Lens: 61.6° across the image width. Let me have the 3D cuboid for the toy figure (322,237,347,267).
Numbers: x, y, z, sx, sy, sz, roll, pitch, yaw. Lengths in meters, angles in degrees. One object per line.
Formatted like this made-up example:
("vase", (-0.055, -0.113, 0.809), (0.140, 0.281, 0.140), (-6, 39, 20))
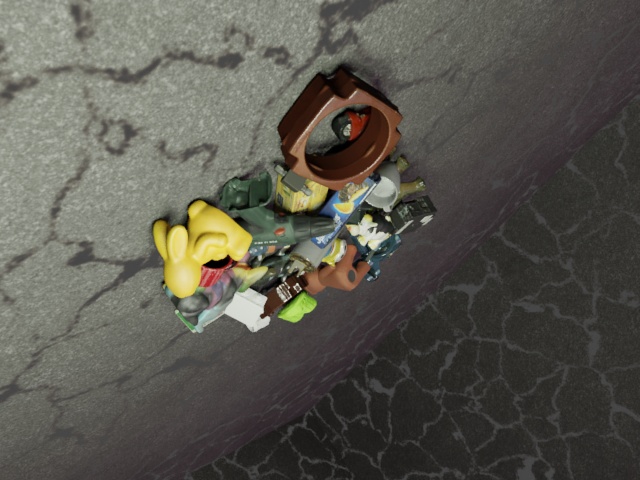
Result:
("toy figure", (0.005, 0.011, 1.473), (0.180, 0.089, 0.082), (11, 123, -53))

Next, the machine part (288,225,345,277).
("machine part", (-0.003, -0.004, 1.345), (0.243, 0.079, 0.079), (-55, 167, -28))

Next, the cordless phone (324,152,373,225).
("cordless phone", (0.030, -0.125, 1.246), (0.184, 0.147, 0.089), (58, 48, -38))

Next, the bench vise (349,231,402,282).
("bench vise", (0.145, 0.024, 1.683), (0.224, 0.129, 0.240), (-31, 138, 5))

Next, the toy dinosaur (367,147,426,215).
("toy dinosaur", (0.171, -0.131, 1.433), (0.198, 0.105, 0.470), (-36, 150, 13))

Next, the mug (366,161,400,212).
("mug", (0.152, -0.126, 1.229), (0.081, 0.109, 0.107), (-11, -147, 29))

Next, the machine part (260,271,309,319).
("machine part", (-0.111, 0.159, 1.545), (0.179, 0.056, 0.179), (-37, 176, -3))

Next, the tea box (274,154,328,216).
("tea box", (-0.042, -0.099, 1.189), (0.098, 0.068, 0.169), (-27, 155, -26))

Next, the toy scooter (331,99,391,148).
("toy scooter", (0.106, -0.231, 1.153), (0.135, 0.075, 0.183), (-37, 149, 0))

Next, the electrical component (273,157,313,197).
("electrical component", (-0.046, -0.132, 1.083), (0.063, 0.094, 0.021), (-57, -165, -19))

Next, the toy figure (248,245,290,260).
("toy figure", (-0.111, -0.001, 1.284), (0.154, 0.064, 0.058), (-24, 175, -33))

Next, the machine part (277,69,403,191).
("machine part", (0.037, -0.203, 1.013), (0.201, 0.087, 0.201), (18, 124, -41))

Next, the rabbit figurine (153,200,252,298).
("rabbit figurine", (-0.233, 0.021, 1.005), (0.162, 0.122, 0.173), (48, 65, -41))

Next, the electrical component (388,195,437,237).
("electrical component", (0.252, -0.066, 1.474), (0.134, 0.058, 0.115), (-13, 160, -39))

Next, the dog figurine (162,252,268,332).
("dog figurine", (-0.231, 0.095, 1.233), (0.219, 0.109, 0.191), (-38, 156, -13))

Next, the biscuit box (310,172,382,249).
("biscuit box", (0.048, -0.072, 1.174), (0.202, 0.059, 0.063), (-52, 176, 25))

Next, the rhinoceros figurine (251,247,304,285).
("rhinoceros figurine", (-0.103, 0.072, 1.427), (0.190, 0.073, 0.112), (-18, 149, -42))

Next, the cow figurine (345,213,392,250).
("cow figurine", (0.131, -0.036, 1.380), (0.098, 0.068, 0.167), (-39, 157, 14))

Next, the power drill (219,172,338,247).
("power drill", (-0.096, -0.054, 1.093), (0.232, 0.086, 0.207), (-9, 157, 13))

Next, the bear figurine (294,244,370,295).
("bear figurine", (0.031, 0.099, 1.612), (0.196, 0.120, 0.132), (-7, -138, 45))
